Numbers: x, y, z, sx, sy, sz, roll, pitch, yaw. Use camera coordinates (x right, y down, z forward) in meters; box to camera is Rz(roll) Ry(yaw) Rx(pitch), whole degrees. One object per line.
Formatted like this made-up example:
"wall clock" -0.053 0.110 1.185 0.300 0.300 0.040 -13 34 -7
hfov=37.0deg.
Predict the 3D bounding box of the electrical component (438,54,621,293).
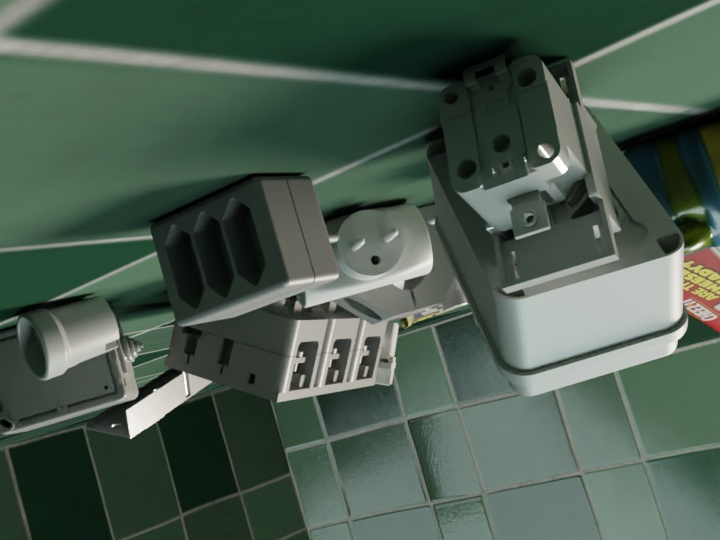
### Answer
"electrical component" 0.059 -0.039 0.377 0.042 0.081 0.064 -18 152 22

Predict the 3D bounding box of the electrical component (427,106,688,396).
"electrical component" 0.079 -0.011 0.450 0.078 0.113 0.057 -16 131 -3

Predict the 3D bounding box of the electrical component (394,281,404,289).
"electrical component" 0.000 0.000 0.711 0.081 0.043 0.043 -14 174 -22

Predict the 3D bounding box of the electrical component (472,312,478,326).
"electrical component" 0.102 -0.003 0.707 0.062 0.096 0.061 -20 173 31

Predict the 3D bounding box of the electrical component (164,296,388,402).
"electrical component" -0.052 0.044 0.750 0.089 0.061 0.150 14 -175 24

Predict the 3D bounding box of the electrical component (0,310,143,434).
"electrical component" -0.184 0.062 0.685 0.096 0.061 0.061 -16 175 -4

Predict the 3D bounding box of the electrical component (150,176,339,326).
"electrical component" -0.040 -0.010 0.479 0.066 0.047 0.077 -20 173 34

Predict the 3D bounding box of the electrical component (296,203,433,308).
"electrical component" 0.002 -0.012 0.602 0.077 0.043 0.079 -15 174 -13

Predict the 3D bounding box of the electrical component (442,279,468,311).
"electrical component" 0.058 -0.004 0.747 0.048 0.062 0.048 -16 174 -2

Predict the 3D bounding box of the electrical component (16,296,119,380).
"electrical component" -0.168 0.037 0.619 0.046 0.040 0.040 -20 177 -36

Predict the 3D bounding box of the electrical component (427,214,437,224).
"electrical component" 0.072 -0.035 0.551 0.077 0.047 0.066 -14 174 -23

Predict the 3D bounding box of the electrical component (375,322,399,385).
"electrical component" -0.026 0.069 1.025 0.121 0.063 0.079 8 176 5

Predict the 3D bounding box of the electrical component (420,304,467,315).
"electrical component" 0.092 -0.004 0.877 0.109 0.056 0.109 -17 175 4

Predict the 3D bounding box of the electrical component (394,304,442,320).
"electrical component" 0.044 0.002 0.799 0.066 0.055 0.048 -21 173 38
